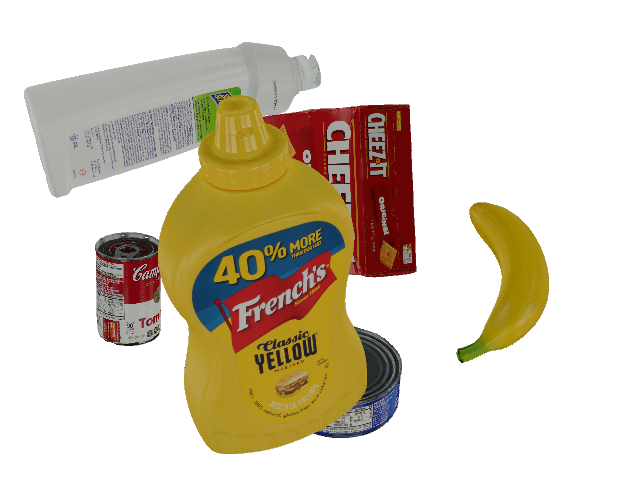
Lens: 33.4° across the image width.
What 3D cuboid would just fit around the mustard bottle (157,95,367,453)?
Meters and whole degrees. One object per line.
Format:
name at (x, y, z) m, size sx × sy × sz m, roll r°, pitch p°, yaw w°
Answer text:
mustard bottle at (-0.029, 0.016, 0.525) m, size 0.096 × 0.191 × 0.058 m, roll -18°, pitch 38°, yaw -16°

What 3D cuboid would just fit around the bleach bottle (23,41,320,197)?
bleach bottle at (-0.122, -0.114, 0.928) m, size 0.250 × 0.068 × 0.103 m, roll -15°, pitch -31°, yaw -14°

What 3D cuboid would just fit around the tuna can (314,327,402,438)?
tuna can at (0.013, 0.098, 0.745) m, size 0.086 × 0.034 × 0.086 m, roll 1°, pitch 32°, yaw -1°

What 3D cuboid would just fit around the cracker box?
cracker box at (0.004, -0.051, 1.092) m, size 0.071 × 0.164 × 0.214 m, roll -6°, pitch 6°, yaw -33°

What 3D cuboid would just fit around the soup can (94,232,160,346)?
soup can at (-0.202, 0.051, 1.121) m, size 0.068 × 0.102 × 0.068 m, roll 3°, pitch 23°, yaw -1°

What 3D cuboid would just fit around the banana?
banana at (0.151, 0.024, 0.872) m, size 0.070 × 0.037 × 0.197 m, roll 2°, pitch 36°, yaw 11°
